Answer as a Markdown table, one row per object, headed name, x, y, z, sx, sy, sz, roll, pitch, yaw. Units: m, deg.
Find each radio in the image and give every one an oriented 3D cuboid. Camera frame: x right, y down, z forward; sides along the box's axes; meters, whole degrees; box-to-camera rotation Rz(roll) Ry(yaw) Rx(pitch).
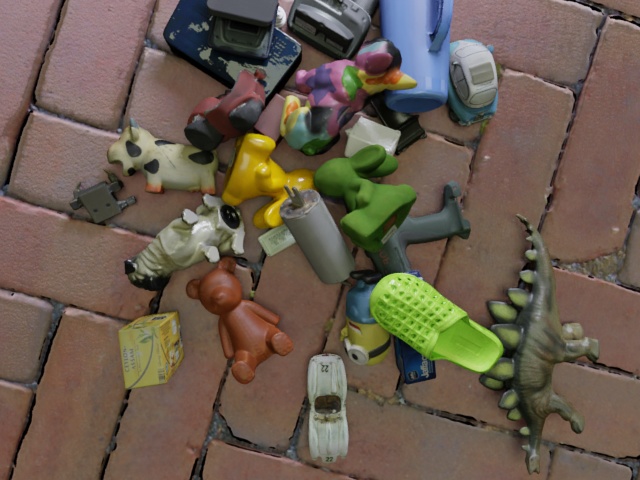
| name | x | y | z | sx | sy | sz | roll | pitch | yaw |
| --- | --- | --- | --- | --- | --- | --- | --- | --- | --- |
| radio | -0.158 | -0.349 | 0.972 | 0.229 | 0.073 | 0.131 | 32 | 89 | -2 |

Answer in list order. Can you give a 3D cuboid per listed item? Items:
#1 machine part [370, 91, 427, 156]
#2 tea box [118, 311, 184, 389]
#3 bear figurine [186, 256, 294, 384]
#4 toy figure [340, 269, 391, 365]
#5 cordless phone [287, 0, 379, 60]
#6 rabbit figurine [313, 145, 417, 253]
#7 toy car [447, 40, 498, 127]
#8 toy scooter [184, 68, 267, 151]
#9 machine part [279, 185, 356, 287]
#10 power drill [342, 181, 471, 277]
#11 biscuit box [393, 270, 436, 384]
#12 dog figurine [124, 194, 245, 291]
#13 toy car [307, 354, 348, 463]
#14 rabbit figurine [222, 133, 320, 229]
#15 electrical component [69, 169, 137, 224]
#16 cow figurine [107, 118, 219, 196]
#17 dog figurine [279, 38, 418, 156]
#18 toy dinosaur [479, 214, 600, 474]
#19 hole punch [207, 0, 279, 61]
| name | x | y | z | sx | sy | sz | roll | pitch | yaw |
| --- | --- | --- | --- | --- | --- | --- | --- | --- | --- |
| machine part | 0.135 | -0.233 | 1.009 | 0.084 | 0.039 | 0.139 | -33 | 94 | 2 |
| tea box | -0.284 | 0.182 | 0.919 | 0.068 | 0.169 | 0.098 | -7 | 90 | -4 |
| bear figurine | -0.147 | 0.133 | 0.951 | 0.120 | 0.132 | 0.195 | -33 | 99 | -7 |
| toy figure | 0.089 | 0.143 | 0.970 | 0.089 | 0.082 | 0.180 | 0 | 105 | -11 |
| cordless phone | 0.038 | -0.438 | 0.990 | 0.146 | 0.088 | 0.184 | 30 | 77 | -3 |
| rabbit figurine | 0.065 | -0.087 | 0.908 | 0.170 | 0.121 | 0.159 | 42 | 99 | 21 |
| toy car | 0.276 | -0.296 | 0.985 | 0.109 | 0.103 | 0.161 | -16 | 90 | -3 |
| toy scooter | -0.148 | -0.227 | 0.906 | 0.075 | 0.184 | 0.135 | 40 | 57 | -35 |
| machine part | -0.002 | -0.003 | 0.945 | 0.079 | 0.079 | 0.243 | -33 | 126 | -3 |
| power drill | 0.161 | -0.043 | 0.992 | 0.207 | 0.086 | 0.232 | -19 | 93 | -7 |
| biscuit box | 0.167 | 0.160 | 0.972 | 0.063 | 0.059 | 0.202 | -11 | 112 | -4 |
| dog figurine | -0.243 | 0.009 | 0.970 | 0.191 | 0.172 | 0.121 | -26 | 87 | 31 |
| toy car | 0.014 | 0.313 | 0.996 | 0.074 | 0.056 | 0.201 | -2 | 90 | -4 |
| rabbit figurine | -0.080 | -0.099 | 0.961 | 0.173 | 0.122 | 0.162 | 13 | 83 | -23 |
| electrical component | -0.398 | -0.078 | 0.975 | 0.102 | 0.045 | 0.078 | -30 | 121 | 0 |
| cow figurine | -0.280 | -0.144 | 0.959 | 0.195 | 0.085 | 0.127 | 4 | 88 | -7 |
| dog figurine | 0.048 | -0.239 | 0.897 | 0.108 | 0.219 | 0.191 | 32 | 67 | -39 |
| toy dinosaur | 0.402 | 0.193 | 0.999 | 0.199 | 0.105 | 0.471 | 8 | 85 | 0 |
| hole punch | -0.128 | -0.375 | 0.904 | 0.142 | 0.092 | 0.116 | 10 | 58 | -2 |
